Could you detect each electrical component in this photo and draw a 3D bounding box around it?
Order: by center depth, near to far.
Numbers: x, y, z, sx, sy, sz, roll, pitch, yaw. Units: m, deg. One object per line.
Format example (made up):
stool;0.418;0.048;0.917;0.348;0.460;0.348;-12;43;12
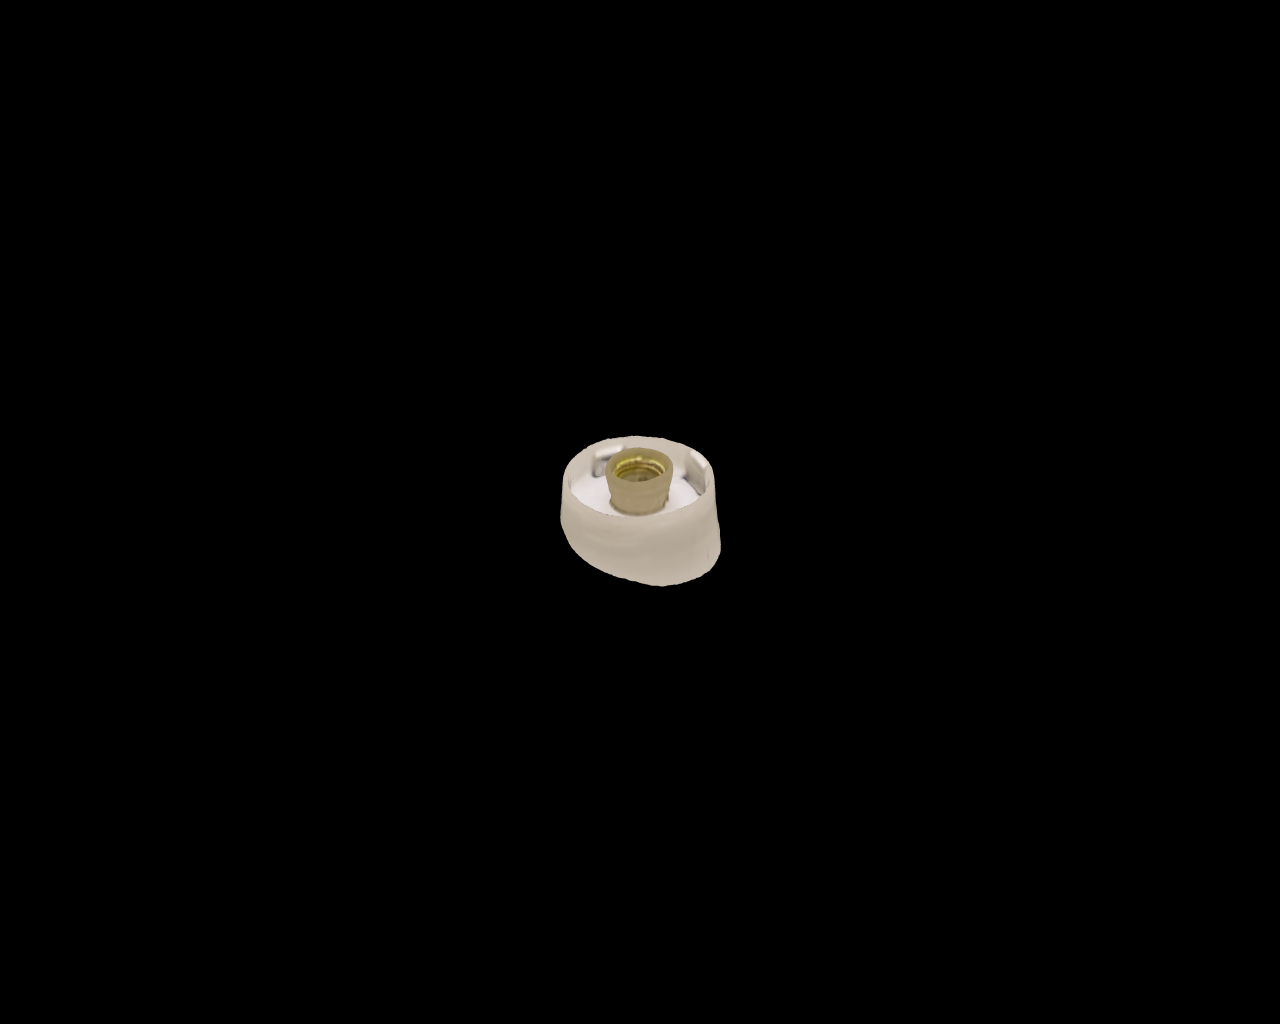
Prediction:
electrical component;0.001;-0.003;0.650;0.099;0.064;0.099;0;35;0
